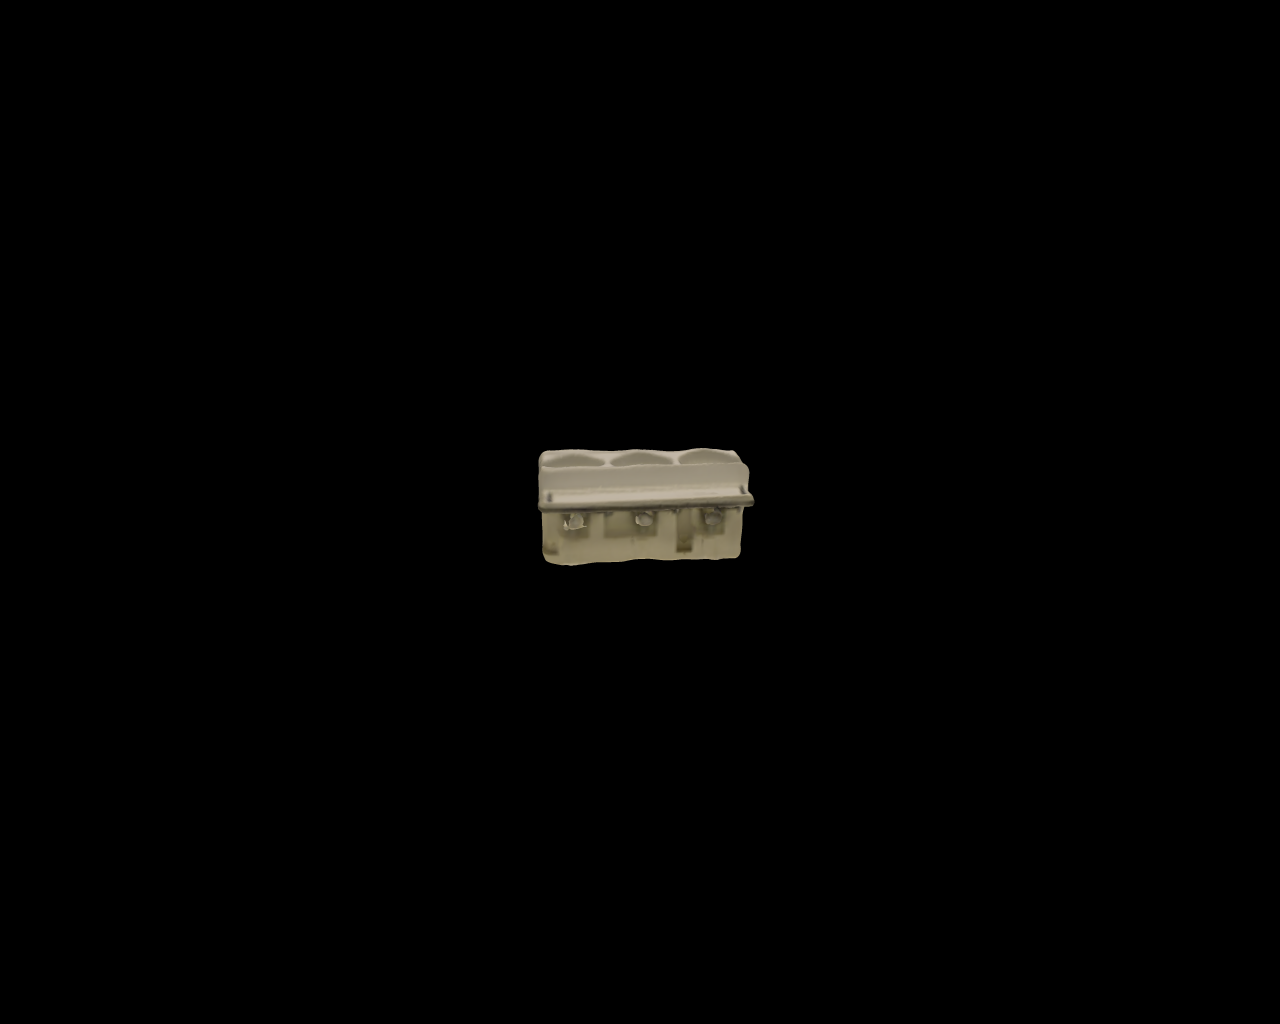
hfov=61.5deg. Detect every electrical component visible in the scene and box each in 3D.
[{"bbox_3d":[0.001,-0.003,0.650,0.121,0.063,0.079,-1,16,-5],"label":"electrical component"}]
